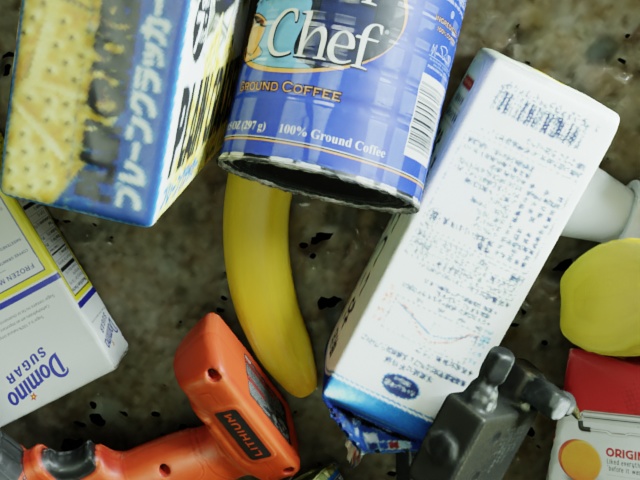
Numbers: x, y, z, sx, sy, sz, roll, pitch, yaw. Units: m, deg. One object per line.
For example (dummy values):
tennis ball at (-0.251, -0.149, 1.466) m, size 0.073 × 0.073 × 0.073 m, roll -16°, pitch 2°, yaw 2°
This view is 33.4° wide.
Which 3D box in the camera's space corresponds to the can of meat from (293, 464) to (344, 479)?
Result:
can of meat at (-0.011, 0.186, 0.608) m, size 0.102 × 0.057 × 0.084 m, roll -35°, pitch 87°, yaw 25°

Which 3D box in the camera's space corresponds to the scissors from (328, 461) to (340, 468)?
scissors at (-0.059, 0.215, 0.667) m, size 0.202 × 0.016 × 0.096 m, roll -25°, pitch 102°, yaw 10°

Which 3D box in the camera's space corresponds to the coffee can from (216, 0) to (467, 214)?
coffee can at (0.015, -0.093, 0.524) m, size 0.103 × 0.103 × 0.140 m, roll 13°, pitch 86°, yaw 1°

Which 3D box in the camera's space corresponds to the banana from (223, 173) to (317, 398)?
banana at (-0.021, -0.006, 0.600) m, size 0.069 × 0.037 × 0.198 m, roll 11°, pitch 104°, yaw 4°

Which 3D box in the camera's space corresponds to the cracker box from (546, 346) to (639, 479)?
cracker box at (0.205, 0.173, 0.581) m, size 0.164 × 0.072 × 0.214 m, roll 15°, pitch 106°, yaw 31°

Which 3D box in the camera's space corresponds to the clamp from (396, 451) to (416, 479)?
clamp at (0.062, 0.197, 0.631) m, size 0.120 × 0.039 × 0.172 m, roll 50°, pitch 122°, yaw 32°

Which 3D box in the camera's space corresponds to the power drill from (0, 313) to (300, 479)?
power drill at (-0.120, 0.115, 0.601) m, size 0.188 × 0.057 × 0.184 m, roll -27°, pitch 127°, yaw 11°

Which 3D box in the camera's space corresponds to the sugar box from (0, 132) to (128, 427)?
sugar box at (-0.195, 0.014, 0.615) m, size 0.093 × 0.048 × 0.176 m, roll -26°, pitch 104°, yaw 9°

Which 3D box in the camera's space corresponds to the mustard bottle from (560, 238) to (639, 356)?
mustard bottle at (0.230, 0.037, 0.557) m, size 0.191 × 0.096 × 0.058 m, roll 6°, pitch 77°, yaw -19°
